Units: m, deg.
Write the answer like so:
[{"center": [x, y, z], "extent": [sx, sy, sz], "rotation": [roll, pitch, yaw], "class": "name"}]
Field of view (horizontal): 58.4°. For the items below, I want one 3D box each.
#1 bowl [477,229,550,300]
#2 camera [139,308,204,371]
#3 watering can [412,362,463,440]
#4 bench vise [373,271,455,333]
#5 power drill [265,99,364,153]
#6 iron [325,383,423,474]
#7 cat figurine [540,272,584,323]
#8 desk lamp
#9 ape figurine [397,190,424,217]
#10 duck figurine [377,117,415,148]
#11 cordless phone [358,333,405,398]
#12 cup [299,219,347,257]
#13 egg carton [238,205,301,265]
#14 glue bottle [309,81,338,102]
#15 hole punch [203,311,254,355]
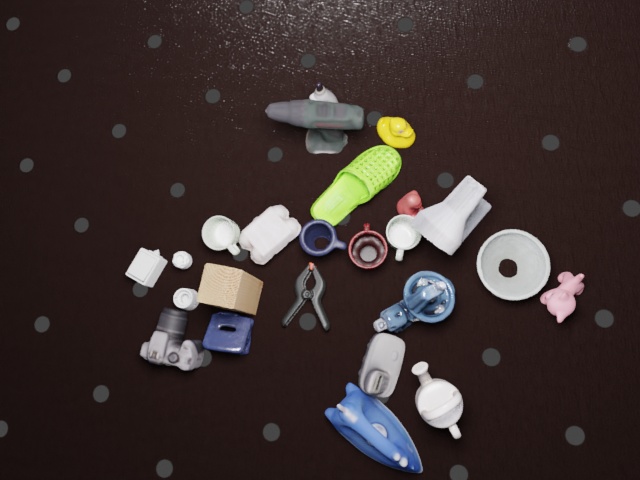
[{"center": [0.453, 0.064, 1.362], "extent": [0.167, 0.075, 0.167], "rotation": [-1, 79, 7], "class": "bowl"}, {"center": [-0.360, 0.241, 1.409], "extent": [0.143, 0.101, 0.137], "rotation": [11, 81, 9], "class": "camera"}, {"center": [0.259, 0.357, 1.267], "extent": [0.172, 0.194, 0.101], "rotation": [39, 86, 12], "class": "watering can"}, {"center": [0.224, 0.154, 1.297], "extent": [0.121, 0.220, 0.207], "rotation": [41, 86, 13], "class": "bench vise"}, {"center": [-0.004, -0.283, 1.414], "extent": [0.229, 0.208, 0.075], "rotation": [-1, 79, 7], "class": "power drill"}, {"center": [0.132, 0.445, 1.292], "extent": [0.258, 0.141, 0.119], "rotation": [39, 86, 12], "class": "iron"}, {"center": [0.562, 0.128, 1.315], "extent": [0.067, 0.118, 0.128], "rotation": [39, 86, 12], "class": "cat figurine"}, {"center": [0.309, -0.059, 1.331], "extent": [0.118, 0.213, 0.203], "rotation": [40, 86, 12], "class": "desk lamp"}, {"center": [0.227, -0.087, 1.409], "extent": [0.076, 0.092, 0.078], "rotation": [11, 81, 9], "class": "ape figurine"}, {"center": [0.193, -0.285, 1.454], "extent": [0.104, 0.086, 0.077], "rotation": [32, 84, 12], "class": "duck figurine"}, {"center": [0.138, 0.285, 1.300], "extent": [0.094, 0.185, 0.148], "rotation": [13, 81, 9], "class": "cordless phone"}, {"center": [0.013, 0.005, 1.415], "extent": [0.117, 0.095, 0.092], "rotation": [17, 82, 10], "class": "cup"}, {"center": [-0.128, -0.015, 1.448], "extent": [0.150, 0.069, 0.107], "rotation": [-42, 77, -2], "class": "egg carton"}, {"center": [0.006, -0.355, 1.445], "extent": [0.078, 0.173, 0.037], "rotation": [-27, 77, 1], "class": "glue bottle"}, {"center": [-0.225, 0.227, 1.401], "extent": [0.108, 0.091, 0.101], "rotation": [6, 80, 8], "class": "hole punch"}]
